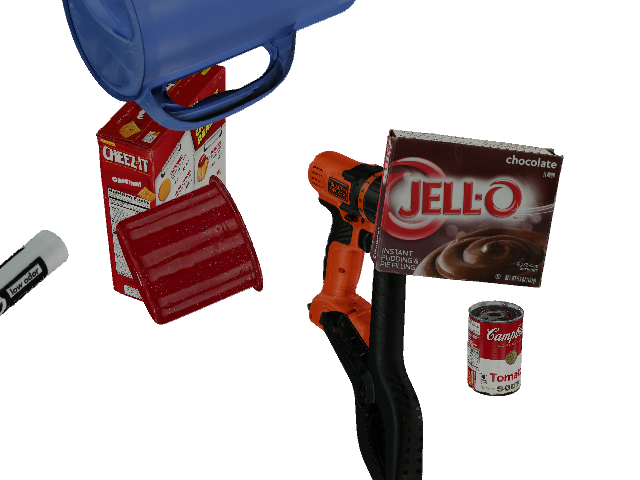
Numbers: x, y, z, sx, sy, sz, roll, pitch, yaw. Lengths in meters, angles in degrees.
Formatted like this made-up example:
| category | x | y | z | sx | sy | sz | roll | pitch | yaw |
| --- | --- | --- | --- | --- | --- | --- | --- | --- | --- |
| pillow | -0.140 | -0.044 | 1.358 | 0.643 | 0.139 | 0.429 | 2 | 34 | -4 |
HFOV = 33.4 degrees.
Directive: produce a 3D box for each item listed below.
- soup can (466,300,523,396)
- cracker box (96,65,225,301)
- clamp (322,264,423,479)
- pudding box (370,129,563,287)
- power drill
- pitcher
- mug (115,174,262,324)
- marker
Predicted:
| category | x | y | z | sx | sy | sz | roll | pitch | yaw |
| --- | --- | --- | --- | --- | --- | --- | --- | --- | --- |
| soup can | 0.218 | 0.135 | 1.335 | 0.068 | 0.102 | 0.068 | -1 | 18 | 0 |
| cracker box | -0.164 | -0.063 | 1.132 | 0.072 | 0.214 | 0.164 | 16 | 43 | 14 |
| clamp | 0.051 | 0.111 | 0.862 | 0.036 | 0.210 | 0.165 | -2 | -33 | -19 |
| pudding box | 0.094 | -0.022 | 0.700 | 0.113 | 0.090 | 0.039 | 5 | 17 | -4 |
| power drill | 0.048 | 0.016 | 1.079 | 0.057 | 0.188 | 0.185 | -8 | 24 | -32 |
| pitcher | -0.080 | -0.205 | 0.899 | 0.242 | 0.149 | 0.145 | -25 | 44 | -30 |
| mug | -0.102 | 0.006 | 0.788 | 0.081 | 0.093 | 0.117 | -23 | 24 | -13 |
| marker | -0.162 | 0.036 | 0.485 | 0.020 | 0.020 | 0.121 | 0 | 34 | 39 |
